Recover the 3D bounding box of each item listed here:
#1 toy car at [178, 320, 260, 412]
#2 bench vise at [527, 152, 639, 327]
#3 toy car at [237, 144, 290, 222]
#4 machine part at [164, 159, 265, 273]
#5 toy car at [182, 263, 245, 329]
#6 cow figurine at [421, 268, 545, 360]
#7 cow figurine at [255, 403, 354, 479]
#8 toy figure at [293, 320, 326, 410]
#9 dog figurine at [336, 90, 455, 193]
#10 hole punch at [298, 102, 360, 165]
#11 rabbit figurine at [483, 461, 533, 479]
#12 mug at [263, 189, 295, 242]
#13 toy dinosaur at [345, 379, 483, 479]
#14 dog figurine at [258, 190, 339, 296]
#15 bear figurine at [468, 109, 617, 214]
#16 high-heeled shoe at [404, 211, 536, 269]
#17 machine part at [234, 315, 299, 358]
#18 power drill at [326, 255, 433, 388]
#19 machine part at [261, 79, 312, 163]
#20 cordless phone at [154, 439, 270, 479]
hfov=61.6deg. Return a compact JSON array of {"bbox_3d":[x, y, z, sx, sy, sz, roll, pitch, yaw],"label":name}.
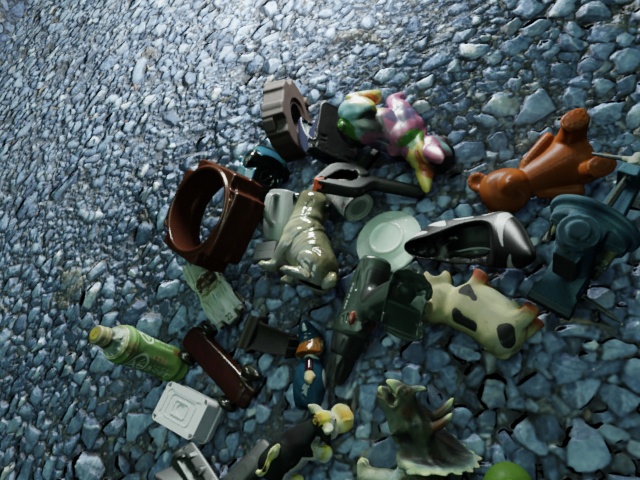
[{"bbox_3d":[-0.190,0.238,1.019,0.202,0.053,0.089,36,88,31],"label":"toy car"},{"bbox_3d":[0.384,-0.010,0.744,0.129,0.223,0.240,29,79,42],"label":"bench vise"},{"bbox_3d":[-0.143,-0.122,1.184,0.103,0.109,0.161,3,75,55],"label":"toy car"},{"bbox_3d":[-0.220,-0.050,1.086,0.201,0.087,0.201,27,91,43],"label":"machine part"},{"bbox_3d":[-0.223,0.101,1.117,0.073,0.056,0.202,-43,51,1],"label":"toy car"},{"bbox_3d":[0.231,0.113,0.846,0.127,0.085,0.195,-46,52,-10],"label":"cow figurine"},{"bbox_3d":[-0.025,0.318,0.857,0.167,0.098,0.068,-46,45,-2],"label":"cow figurine"},{"bbox_3d":[-0.019,0.215,0.936,0.064,0.058,0.154,-33,47,48],"label":"toy figure"},{"bbox_3d":[0.148,-0.185,1.018,0.191,0.108,0.219,-5,46,-26],"label":"dog figurine"},{"bbox_3d":[0.015,-0.209,1.126,0.092,0.142,0.116,-14,63,49],"label":"hole punch"},{"bbox_3d":[0.235,0.359,0.672,0.121,0.159,0.170,-28,37,25],"label":"rabbit figurine"},{"bbox_3d":[-0.080,-0.045,1.097,0.081,0.109,0.107,6,79,23],"label":"mug"},{"bbox_3d":[0.134,0.399,0.716,0.192,0.131,0.405,-16,63,21],"label":"toy dinosaur"},{"bbox_3d":[-0.005,-0.005,1.009,0.173,0.121,0.190,17,75,30],"label":"dog figurine"},{"bbox_3d":[0.350,-0.108,0.877,0.196,0.132,0.120,-23,76,8],"label":"bear figurine"},{"bbox_3d":[0.225,0.010,0.846,0.145,0.249,0.086,-14,98,-2],"label":"high-heeled shoe"},{"bbox_3d":[-0.097,0.185,1.012,0.139,0.039,0.084,12,64,35],"label":"machine part"},{"bbox_3d":[0.089,0.129,0.867,0.207,0.086,0.232,141,149,-68],"label":"power drill"},{"bbox_3d":[-0.067,-0.260,1.171,0.056,0.179,0.179,-10,59,22],"label":"machine part"},{"bbox_3d":[-0.173,0.390,0.922,0.184,0.088,0.147,-41,50,-12],"label":"cordless phone"}]
